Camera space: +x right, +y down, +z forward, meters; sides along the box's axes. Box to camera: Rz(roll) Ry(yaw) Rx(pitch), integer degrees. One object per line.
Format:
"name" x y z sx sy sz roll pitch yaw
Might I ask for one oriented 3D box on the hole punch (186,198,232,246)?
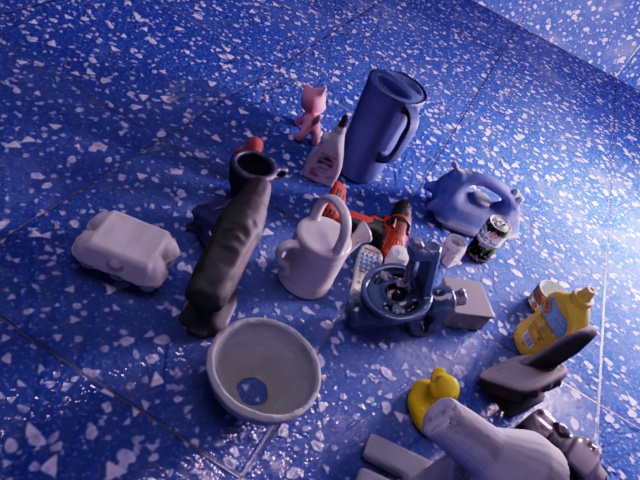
"hole punch" -0.166 -0.037 1.011 0.109 0.091 0.101 -18 57 -39

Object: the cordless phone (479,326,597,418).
"cordless phone" 0.369 0.205 0.964 0.148 0.185 0.094 -14 54 -37

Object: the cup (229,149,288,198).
"cup" -0.126 -0.113 1.108 0.118 0.095 0.091 -2 48 -29

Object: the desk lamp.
"desk lamp" 0.178 0.299 0.746 0.203 0.213 0.118 26 41 -1

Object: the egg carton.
"egg carton" -0.303 0.018 0.899 0.150 0.069 0.107 22 41 -6

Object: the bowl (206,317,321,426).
"bowl" -0.087 0.198 0.820 0.168 0.074 0.167 15 42 -13

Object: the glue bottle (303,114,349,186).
"glue bottle" 0.024 -0.194 1.210 0.078 0.173 0.037 18 41 -9

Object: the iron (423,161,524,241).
"iron" 0.373 -0.091 1.308 0.259 0.141 0.118 16 42 -12

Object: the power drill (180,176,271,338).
"power drill" -0.142 0.038 0.854 0.075 0.208 0.229 22 41 -5

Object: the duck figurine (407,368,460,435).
"duck figurine" 0.188 0.251 0.898 0.078 0.086 0.104 13 42 -15

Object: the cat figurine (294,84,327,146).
"cat figurine" -0.016 -0.305 1.347 0.067 0.117 0.127 10 43 -18

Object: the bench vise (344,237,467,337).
"bench vise" 0.164 0.070 0.972 0.208 0.219 0.121 -10 52 -35

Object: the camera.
"camera" 0.352 0.347 0.872 0.137 0.100 0.143 -25 62 -42

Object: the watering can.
"watering can" 0.008 0.002 0.981 0.100 0.194 0.173 41 43 17

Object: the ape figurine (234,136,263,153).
"ape figurine" -0.137 -0.170 1.163 0.077 0.092 0.076 32 41 6
